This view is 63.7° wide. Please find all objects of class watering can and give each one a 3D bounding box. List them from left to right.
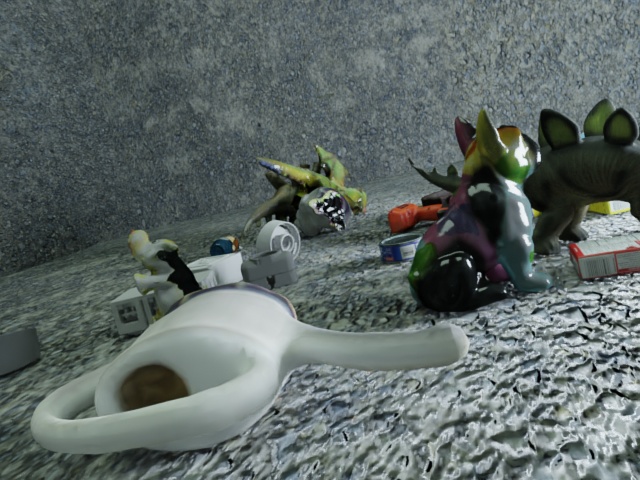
[{"bbox_3d":[-0.061,0.101,0.450,0.347,0.103,0.226,-13,8,4],"label":"watering can"}]

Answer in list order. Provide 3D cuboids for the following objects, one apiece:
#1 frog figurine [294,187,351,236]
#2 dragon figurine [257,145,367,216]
[{"bbox_3d":[0.004,-0.070,1.384,0.137,0.124,0.158,21,-19,-16],"label":"frog figurine"},{"bbox_3d":[0.000,-0.183,1.495,0.406,0.249,0.120,37,-56,-26],"label":"dragon figurine"}]
